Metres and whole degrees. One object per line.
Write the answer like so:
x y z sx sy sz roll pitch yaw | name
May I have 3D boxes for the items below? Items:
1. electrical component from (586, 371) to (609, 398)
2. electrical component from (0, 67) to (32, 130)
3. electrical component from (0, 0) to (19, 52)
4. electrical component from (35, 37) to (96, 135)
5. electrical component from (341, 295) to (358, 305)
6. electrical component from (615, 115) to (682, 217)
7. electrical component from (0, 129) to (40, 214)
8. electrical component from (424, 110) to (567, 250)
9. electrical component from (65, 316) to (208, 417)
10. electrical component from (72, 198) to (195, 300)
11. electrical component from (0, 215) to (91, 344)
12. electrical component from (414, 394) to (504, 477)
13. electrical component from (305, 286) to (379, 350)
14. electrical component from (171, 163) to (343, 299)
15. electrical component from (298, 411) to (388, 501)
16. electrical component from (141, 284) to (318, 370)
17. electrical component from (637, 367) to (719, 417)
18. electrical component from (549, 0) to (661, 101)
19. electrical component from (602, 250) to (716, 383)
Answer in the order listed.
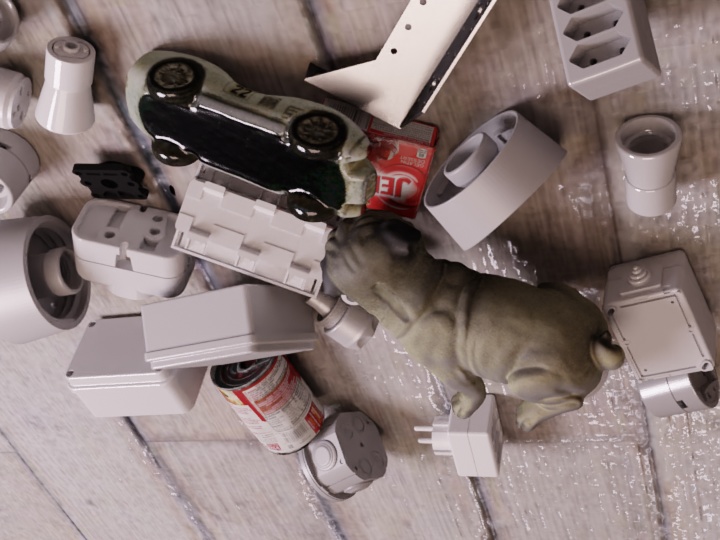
0.166 0.074 0.880 0.057 0.078 0.058 20 140 -35 | electrical component
-0.283 -0.134 0.815 0.055 0.045 0.045 16 136 -1 | electrical component
-0.279 -0.175 0.772 0.055 0.048 0.066 -10 131 34 | electrical component
-0.216 -0.139 0.795 0.044 0.044 0.065 18 132 -2 | electrical component
0.000 0.000 0.857 0.043 0.062 0.043 8 136 8 | electrical component
0.201 -0.069 0.747 0.044 0.044 0.065 -1 139 17 | electrical component
-0.296 -0.079 0.872 0.055 0.047 0.055 8 136 8 | electrical component
0.094 -0.061 0.747 0.064 0.099 0.099 41 131 -16 | electrical component
-0.204 0.087 0.992 0.113 0.078 0.057 -5 135 20 | electrical component
-0.188 -0.015 0.901 0.095 0.053 0.059 12 136 3 | electrical component
-0.270 0.005 0.910 0.060 0.108 0.108 -11 131 17 | electrical component
0.089 0.153 0.997 0.077 0.047 0.065 -2 134 17 | electrical component
-0.017 0.037 0.913 0.062 0.043 0.043 35 133 -17 | electrical component
-0.078 -0.033 0.836 0.121 0.063 0.078 20 96 -4 | electrical component
-0.016 0.176 1.028 0.051 0.080 0.080 -31 120 31 | electrical component
-0.108 0.047 0.902 0.109 0.056 0.109 -11 173 25 | electrical component
0.260 0.092 0.882 0.047 0.055 0.055 -24 124 38 | electrical component
0.155 -0.149 0.661 0.047 0.083 0.076 -17 165 29 | electrical component
0.229 0.029 0.827 0.062 0.061 0.096 -15 121 29 | electrical component
